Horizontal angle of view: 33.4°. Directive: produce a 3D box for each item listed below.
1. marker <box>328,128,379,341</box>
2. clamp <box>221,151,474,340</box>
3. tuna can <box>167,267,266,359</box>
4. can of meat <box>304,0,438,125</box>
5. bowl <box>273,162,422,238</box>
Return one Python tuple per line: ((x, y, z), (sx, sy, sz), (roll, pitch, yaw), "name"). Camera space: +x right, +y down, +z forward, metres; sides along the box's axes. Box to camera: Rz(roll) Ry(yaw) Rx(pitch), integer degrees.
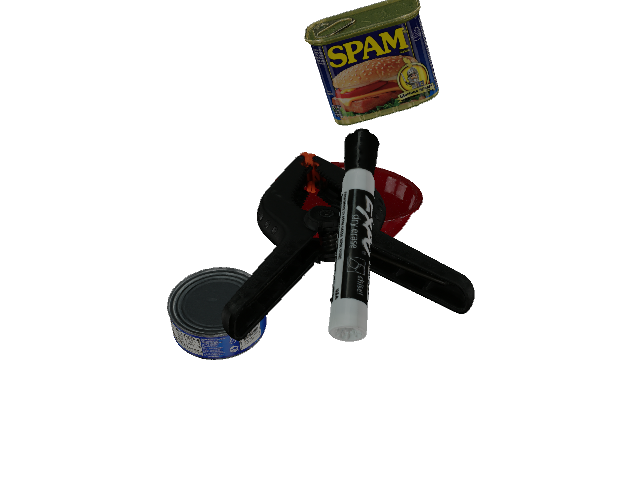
((0.018, -0.006, 0.551), (0.020, 0.121, 0.020), (4, -30, 2), "marker")
((0.016, -0.002, 0.759), (0.164, 0.036, 0.210), (-2, 33, -1), "clamp")
((-0.090, 0.064, 0.942), (0.086, 0.034, 0.086), (-2, 41, 2), "tuna can")
((0.047, -0.156, 0.930), (0.102, 0.084, 0.057), (-14, 28, 9), "can of meat")
((0.027, -0.031, 1.155), (0.162, 0.055, 0.162), (4, 26, -2), "bowl")
